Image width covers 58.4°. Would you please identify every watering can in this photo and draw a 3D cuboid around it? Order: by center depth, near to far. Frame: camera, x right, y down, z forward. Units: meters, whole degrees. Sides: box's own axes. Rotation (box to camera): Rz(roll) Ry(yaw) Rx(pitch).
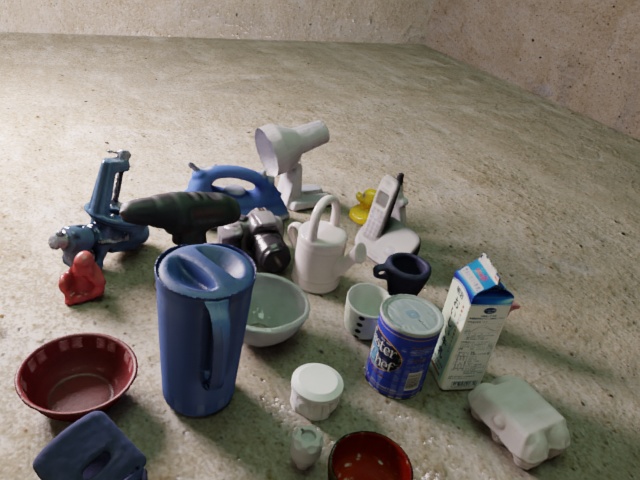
[{"bbox_3d":[0.012,0.003,1.131,0.172,0.194,0.101,15,31,8],"label":"watering can"}]

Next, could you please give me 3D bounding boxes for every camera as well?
[{"bbox_3d":[-0.126,0.002,1.182,0.143,0.101,0.136,-7,35,-27],"label":"camera"}]

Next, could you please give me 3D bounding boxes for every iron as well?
[{"bbox_3d":[-0.187,-0.111,1.311,0.259,0.141,0.118,-1,33,-18],"label":"iron"}]

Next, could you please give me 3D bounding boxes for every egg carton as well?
[{"bbox_3d":[0.305,0.278,0.889,0.107,0.069,0.150,-10,36,-30],"label":"egg carton"}]

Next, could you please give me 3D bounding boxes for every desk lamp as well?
[{"bbox_3d":[-0.061,-0.187,1.404,0.204,0.213,0.117,-11,37,-31],"label":"desk lamp"}]

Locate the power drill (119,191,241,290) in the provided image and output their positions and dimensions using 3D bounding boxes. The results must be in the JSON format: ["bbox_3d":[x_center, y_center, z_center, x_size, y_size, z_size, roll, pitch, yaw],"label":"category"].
[{"bbox_3d":[-0.250,0.003,1.038,0.230,0.208,0.075,-20,42,-40],"label":"power drill"}]

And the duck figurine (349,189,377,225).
[{"bbox_3d":[0.128,-0.083,1.413,0.104,0.086,0.078,24,34,22],"label":"duck figurine"}]

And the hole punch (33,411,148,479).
[{"bbox_3d":[-0.273,0.278,0.694,0.101,0.091,0.109,22,33,19],"label":"hole punch"}]

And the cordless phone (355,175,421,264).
[{"bbox_3d":[0.158,-0.036,1.249,0.094,0.185,0.147,-18,41,-38],"label":"cordless phone"}]

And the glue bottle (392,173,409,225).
[{"bbox_3d":[0.172,-0.077,1.331,0.078,0.173,0.037,22,33,18],"label":"glue bottle"}]

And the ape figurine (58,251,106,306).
[{"bbox_3d":[-0.415,0.061,1.007,0.077,0.092,0.076,12,31,3],"label":"ape figurine"}]

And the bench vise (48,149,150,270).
[{"bbox_3d":[-0.399,-0.050,1.070,0.121,0.220,0.207,15,31,8],"label":"bench vise"}]

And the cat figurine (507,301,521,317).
[{"bbox_3d":[0.308,0.125,1.095,0.127,0.118,0.067,31,37,31],"label":"cat figurine"}]

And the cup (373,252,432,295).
[{"bbox_3d":[0.155,0.086,1.135,0.118,0.095,0.091,0,33,-17],"label":"cup"}]

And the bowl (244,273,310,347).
[{"bbox_3d":[-0.104,0.133,1.000,0.167,0.075,0.167,8,31,-4],"label":"bowl"}]
